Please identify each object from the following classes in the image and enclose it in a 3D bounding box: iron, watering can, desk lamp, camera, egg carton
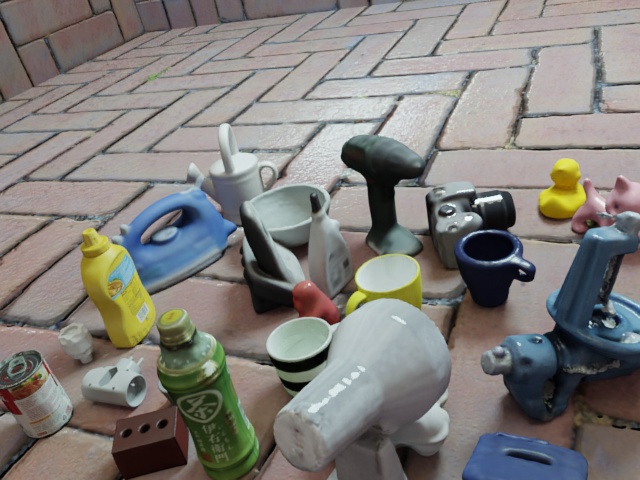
[{"bbox_3d":[-0.283,-0.005,1.023,0.259,0.142,0.118,-35,38,-30],"label":"iron"},{"bbox_3d":[-0.175,-0.133,1.133,0.173,0.194,0.100,-21,33,-12],"label":"watering can"},{"bbox_3d":[0.037,0.189,0.538,0.117,0.214,0.204,12,40,34],"label":"desk lamp"},{"bbox_3d":[0.246,-0.039,0.925,0.136,0.101,0.143,-10,32,4],"label":"camera"},{"bbox_3d":[0.071,0.193,0.655,0.150,0.069,0.107,-5,33,12],"label":"egg carton"}]

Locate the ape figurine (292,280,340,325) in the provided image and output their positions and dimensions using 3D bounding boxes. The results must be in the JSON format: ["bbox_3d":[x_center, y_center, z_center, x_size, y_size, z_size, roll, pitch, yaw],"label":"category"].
[{"bbox_3d":[-0.014,0.096,0.816,0.076,0.092,0.078,-5,33,13],"label":"ape figurine"}]

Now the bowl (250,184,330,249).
[{"bbox_3d":[-0.056,-0.033,1.048,0.167,0.075,0.167,-9,32,6],"label":"bowl"}]

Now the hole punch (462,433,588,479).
[{"bbox_3d":[0.192,0.225,0.541,0.108,0.091,0.101,5,36,26],"label":"hole punch"}]

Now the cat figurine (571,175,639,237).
[{"bbox_3d":[0.444,-0.053,0.858,0.067,0.118,0.127,-24,34,-16],"label":"cat figurine"}]

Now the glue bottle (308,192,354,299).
[{"bbox_3d":[0.008,0.003,0.876,0.037,0.173,0.078,15,41,37],"label":"glue bottle"}]

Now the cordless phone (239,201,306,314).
[{"bbox_3d":[-0.086,0.006,0.894,0.094,0.185,0.147,-18,32,-7],"label":"cordless phone"}]

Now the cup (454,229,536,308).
[{"bbox_3d":[0.246,0.050,0.792,0.092,0.095,0.117,-32,37,-27],"label":"cup"}]

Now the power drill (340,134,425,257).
[{"bbox_3d":[0.109,-0.075,0.927,0.076,0.209,0.228,-23,33,-15],"label":"power drill"}]

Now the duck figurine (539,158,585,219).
[{"bbox_3d":[0.409,-0.093,0.963,0.077,0.086,0.105,15,42,37],"label":"duck figurine"}]

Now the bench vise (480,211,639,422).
[{"bbox_3d":[0.277,0.087,0.604,0.208,0.220,0.121,-28,35,-23],"label":"bench vise"}]
